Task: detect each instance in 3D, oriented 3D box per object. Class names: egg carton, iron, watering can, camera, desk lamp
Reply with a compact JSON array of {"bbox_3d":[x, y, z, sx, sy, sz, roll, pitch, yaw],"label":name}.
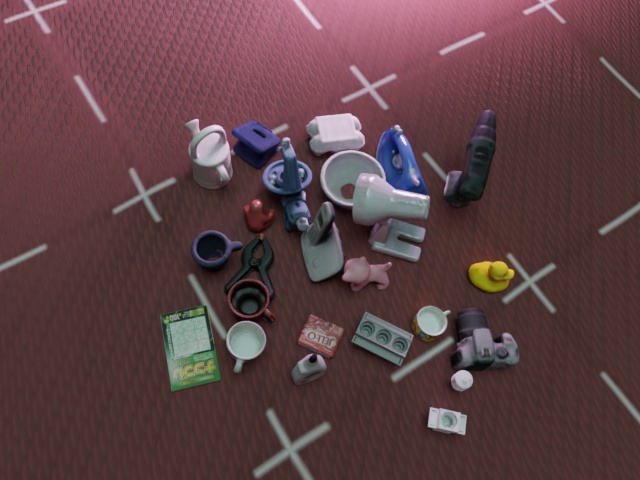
[{"bbox_3d":[0.041,-0.281,1.532,0.150,0.069,0.107,-9,67,-9],"label":"egg carton"},{"bbox_3d":[0.208,-0.206,1.475,0.119,0.141,0.258,-9,67,-9],"label":"iron"},{"bbox_3d":[-0.276,-0.218,1.404,0.172,0.194,0.101,34,67,10],"label":"watering can"},{"bbox_3d":[0.375,0.225,1.316,0.143,0.101,0.137,-1,66,-6],"label":"camera"},{"bbox_3d":[0.169,-0.058,1.363,0.203,0.213,0.118,16,65,2],"label":"desk lamp"}]

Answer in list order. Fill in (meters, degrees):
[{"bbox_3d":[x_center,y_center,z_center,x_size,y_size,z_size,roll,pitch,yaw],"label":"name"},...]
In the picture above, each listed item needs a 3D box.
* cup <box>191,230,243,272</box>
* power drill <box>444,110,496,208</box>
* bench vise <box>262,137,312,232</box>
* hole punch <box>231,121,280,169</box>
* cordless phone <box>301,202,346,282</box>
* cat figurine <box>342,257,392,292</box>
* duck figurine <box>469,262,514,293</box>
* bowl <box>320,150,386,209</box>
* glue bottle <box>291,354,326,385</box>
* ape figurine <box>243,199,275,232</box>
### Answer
[{"bbox_3d":[-0.239,0.034,1.347,0.118,0.095,0.091,-10,67,-10],"label":"cup"},{"bbox_3d":[0.380,-0.184,1.444,0.075,0.208,0.230,14,65,1],"label":"power drill"},{"bbox_3d":[-0.057,-0.134,1.372,0.122,0.220,0.207,-32,72,-18],"label":"bench vise"},{"bbox_3d":[-0.167,-0.262,1.491,0.108,0.091,0.101,36,67,11],"label":"hole punch"},{"bbox_3d":[0.012,0.005,1.335,0.094,0.185,0.147,-12,67,-11],"label":"cordless phone"},{"bbox_3d":[0.108,0.073,1.350,0.128,0.118,0.067,-6,66,-8],"label":"cat figurine"},{"bbox_3d":[0.420,0.080,1.395,0.104,0.086,0.077,15,65,2],"label":"duck figurine"},{"bbox_3d":[0.081,-0.142,1.470,0.167,0.075,0.167,2,65,-5],"label":"bowl"},{"bbox_3d":[-0.020,0.268,1.217,0.078,0.173,0.037,-22,69,-14],"label":"glue bottle"},{"bbox_3d":[-0.152,-0.067,1.403,0.077,0.092,0.076,26,66,7],"label":"ape figurine"}]
